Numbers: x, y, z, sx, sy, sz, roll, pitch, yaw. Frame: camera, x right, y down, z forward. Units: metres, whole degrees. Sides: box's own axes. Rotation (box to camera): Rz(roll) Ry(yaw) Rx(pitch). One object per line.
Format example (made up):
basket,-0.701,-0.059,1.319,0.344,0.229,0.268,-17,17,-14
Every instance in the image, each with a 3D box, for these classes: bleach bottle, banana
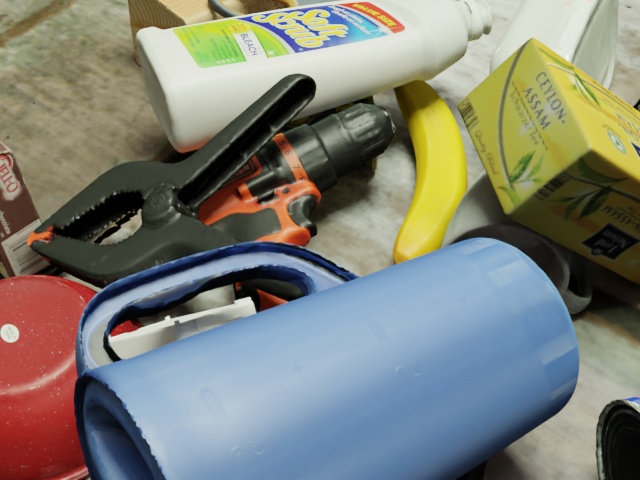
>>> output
bleach bottle,0.002,-0.136,0.771,0.250,0.068,0.103,-17,41,-14
banana,0.076,-0.053,0.777,0.069,0.037,0.198,6,51,-14

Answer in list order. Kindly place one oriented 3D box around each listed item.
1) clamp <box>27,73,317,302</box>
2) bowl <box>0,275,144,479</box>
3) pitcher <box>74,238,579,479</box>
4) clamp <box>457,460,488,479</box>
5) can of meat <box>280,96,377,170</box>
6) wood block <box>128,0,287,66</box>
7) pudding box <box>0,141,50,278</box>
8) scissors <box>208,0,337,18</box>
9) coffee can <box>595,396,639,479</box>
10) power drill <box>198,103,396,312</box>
clamp,-0.090,-0.026,0.685,0.210,0.036,0.164,-7,57,22
bowl,-0.181,0.073,0.651,0.162,0.055,0.162,-1,45,1
pitcher,0.005,0.076,0.539,0.242,0.149,0.145,-22,22,-28
clamp,0.068,0.148,0.579,0.120,0.039,0.171,-19,41,-12
can of meat,-0.002,-0.098,0.817,0.084,0.057,0.102,-3,46,0
wood block,-0.050,-0.205,0.898,0.205,0.090,0.091,-31,54,-26
pudding box,-0.229,-0.035,0.717,0.039,0.113,0.090,-36,55,-25
scissors,0.010,-0.193,0.837,0.201,0.016,0.096,4,67,-17
coffee can,0.234,0.120,0.565,0.140,0.103,0.103,-11,46,-10
power drill,-0.005,0.001,0.699,0.184,0.057,0.188,-28,48,-3
